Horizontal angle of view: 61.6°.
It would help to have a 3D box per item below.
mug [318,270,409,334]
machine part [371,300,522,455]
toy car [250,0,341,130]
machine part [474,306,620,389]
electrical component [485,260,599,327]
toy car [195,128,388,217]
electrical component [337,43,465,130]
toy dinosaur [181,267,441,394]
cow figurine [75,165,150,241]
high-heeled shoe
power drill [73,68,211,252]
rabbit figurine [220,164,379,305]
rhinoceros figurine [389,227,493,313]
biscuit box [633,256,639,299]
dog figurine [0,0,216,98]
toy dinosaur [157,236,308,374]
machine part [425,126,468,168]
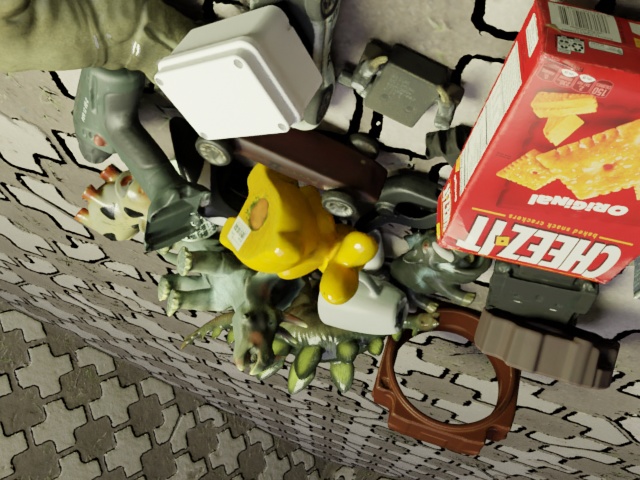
[{"bbox_3d":[0.061,0.076,0.714,0.107,0.081,0.109,12,136,27],"label":"mug"},{"bbox_3d":[0.192,0.201,0.810,0.201,0.201,0.087,15,148,12],"label":"machine part"},{"bbox_3d":[-0.023,-0.169,0.447,0.074,0.056,0.201,23,153,10],"label":"toy car"},{"bbox_3d":[0.289,0.132,0.700,0.179,0.056,0.179,13,-175,-1],"label":"machine part"},{"bbox_3d":[0.262,0.047,0.637,0.115,0.058,0.134,9,152,17],"label":"electrical component"},{"bbox_3d":[-0.029,-0.091,0.555,0.202,0.089,0.053,23,153,-7],"label":"toy car"},{"bbox_3d":[0.070,-0.129,0.462,0.102,0.045,0.078,27,151,-11],"label":"electrical component"},{"bbox_3d":[-0.032,0.134,0.852,0.472,0.198,0.105,-3,141,36],"label":"toy dinosaur"},{"bbox_3d":[-0.293,-0.049,0.824,0.127,0.085,0.195,37,147,-16],"label":"cow figurine"},{"bbox_3d":[-0.070,-0.063,0.668,0.145,0.086,0.248,-15,131,18],"label":"high-heeled shoe"},{"bbox_3d":[-0.214,-0.093,0.621,0.207,0.086,0.232,60,147,14],"label":"power drill"},{"bbox_3d":[-0.001,-0.002,0.617,0.173,0.122,0.163,23,-175,-43],"label":"rabbit figurine"},{"bbox_3d":[0.149,0.025,0.668,0.112,0.073,0.190,37,156,-2],"label":"rhinoceros figurine"},{"bbox_3d":[0.357,-0.004,0.470,0.059,0.063,0.202,16,153,7],"label":"biscuit box"},{"bbox_3d":[-0.192,-0.165,0.453,0.190,0.172,0.121,37,161,-14],"label":"dog figurine"},{"bbox_3d":[-0.149,0.054,0.847,0.192,0.131,0.405,9,-168,-25],"label":"toy dinosaur"},{"bbox_3d":[0.161,-0.062,0.534,0.138,0.039,0.084,34,159,-28],"label":"machine part"}]
